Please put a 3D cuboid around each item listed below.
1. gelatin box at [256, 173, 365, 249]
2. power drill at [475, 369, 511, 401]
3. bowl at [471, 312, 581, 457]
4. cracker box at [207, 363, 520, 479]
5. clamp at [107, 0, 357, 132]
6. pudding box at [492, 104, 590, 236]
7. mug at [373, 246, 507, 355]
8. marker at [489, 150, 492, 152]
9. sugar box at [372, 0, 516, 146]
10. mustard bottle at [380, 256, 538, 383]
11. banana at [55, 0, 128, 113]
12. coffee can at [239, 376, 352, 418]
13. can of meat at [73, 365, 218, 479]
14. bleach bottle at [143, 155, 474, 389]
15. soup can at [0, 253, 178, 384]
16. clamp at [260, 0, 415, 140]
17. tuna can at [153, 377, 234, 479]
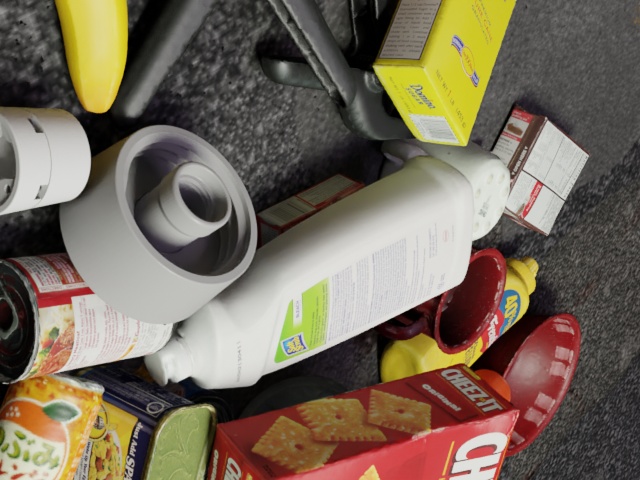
[{"bbox_3d":[-0.005,0.001,0.780,0.089,0.030,0.073,-28,132,-37],"label":"gelatin box"},{"bbox_3d":[0.100,0.221,0.965,0.184,0.057,0.188,-31,150,-56],"label":"power drill"},{"bbox_3d":[0.200,0.138,1.090,0.161,0.055,0.162,-28,132,-37],"label":"bowl"},{"bbox_3d":[0.023,0.186,0.727,0.213,0.072,0.164,-7,122,-35],"label":"cracker box"},{"bbox_3d":[-0.036,-0.164,0.617,0.164,0.036,0.210,-3,111,-34],"label":"clamp"},{"bbox_3d":[0.194,-0.061,0.973,0.113,0.039,0.090,23,94,-55],"label":"pudding box"},{"bbox_3d":[0.085,0.041,0.870,0.117,0.082,0.093,-37,137,-30],"label":"mug"},{"bbox_3d":[0.120,-0.022,0.925,0.020,0.020,0.121,3,109,-51],"label":"marker"},{"bbox_3d":[0.098,-0.164,0.749,0.093,0.048,0.176,50,57,-51],"label":"sugar box"},{"bbox_3d":[0.136,0.073,0.970,0.191,0.058,0.096,-38,147,-31],"label":"mustard bottle"},{"bbox_3d":[-0.137,-0.147,0.527,0.069,0.037,0.197,-38,139,-5],"label":"banana"},{"bbox_3d":[-0.003,0.190,0.840,0.102,0.103,0.140,-41,139,-26],"label":"coffee can"},{"bbox_3d":[-0.121,0.138,0.673,0.057,0.084,0.102,2,104,-58],"label":"can of meat"},{"bbox_3d":[-0.006,0.028,0.721,0.250,0.068,0.102,-24,128,-32],"label":"bleach bottle"},{"bbox_3d":[-0.140,0.040,0.611,0.102,0.069,0.068,-7,117,-49],"label":"soup can"},{"bbox_3d":[0.036,-0.132,0.740,0.120,0.039,0.171,-57,143,1],"label":"clamp"},{"bbox_3d":[-0.101,0.139,0.747,0.085,0.034,0.086,-28,132,-37],"label":"tuna can"}]
